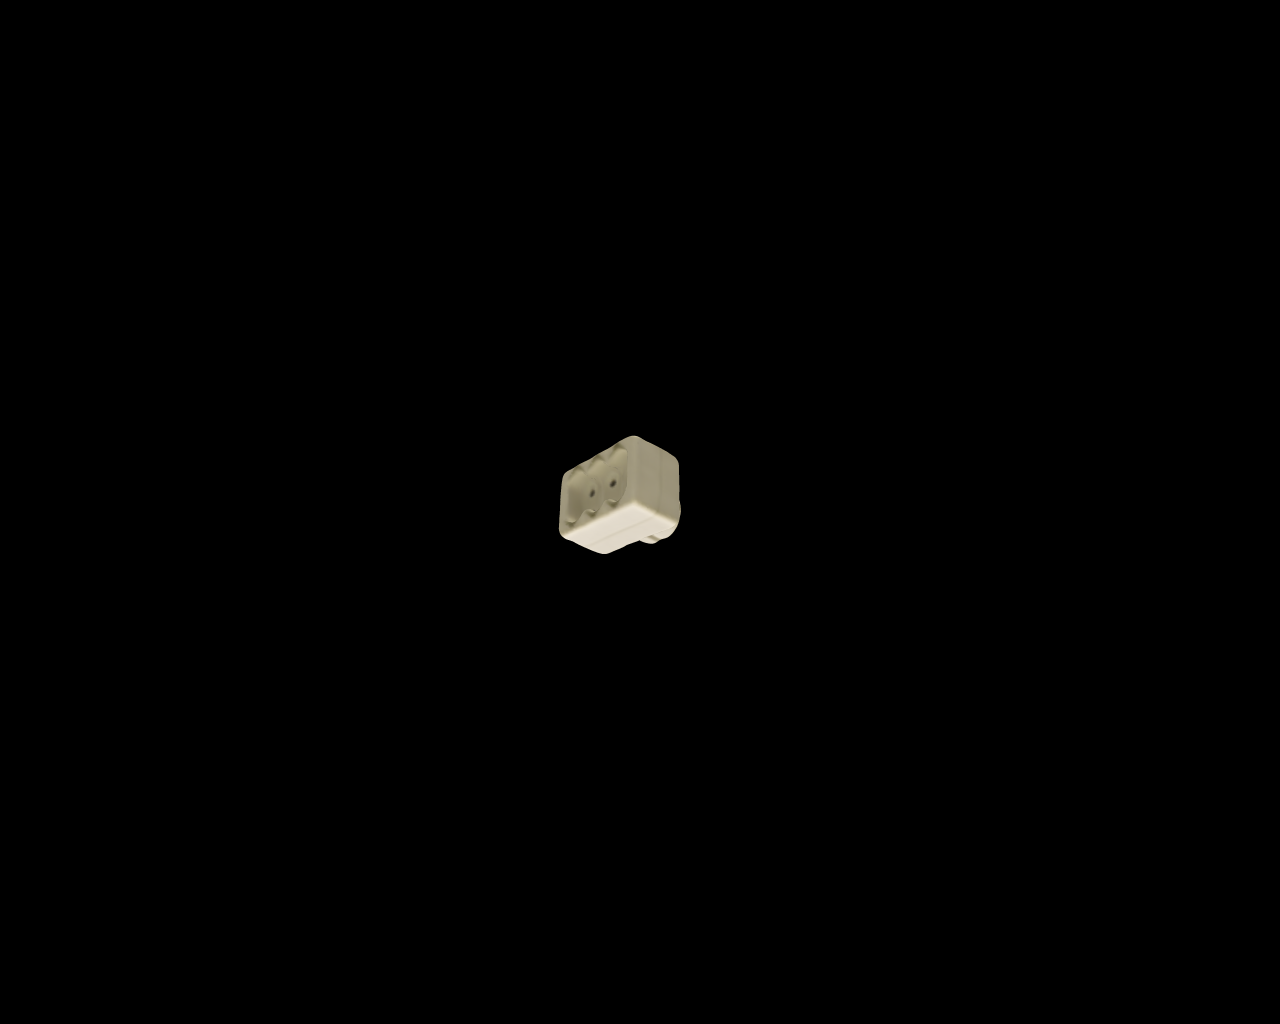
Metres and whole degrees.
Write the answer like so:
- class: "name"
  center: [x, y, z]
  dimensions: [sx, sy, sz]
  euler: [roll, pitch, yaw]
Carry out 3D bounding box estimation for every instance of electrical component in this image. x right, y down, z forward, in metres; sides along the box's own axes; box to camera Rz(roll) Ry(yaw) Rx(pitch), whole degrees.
- class: "electrical component"
  center: [0.001, -0.003, 0.650]
  dimensions: [0.065, 0.047, 0.076]
  euler: [-25, -37, 38]
